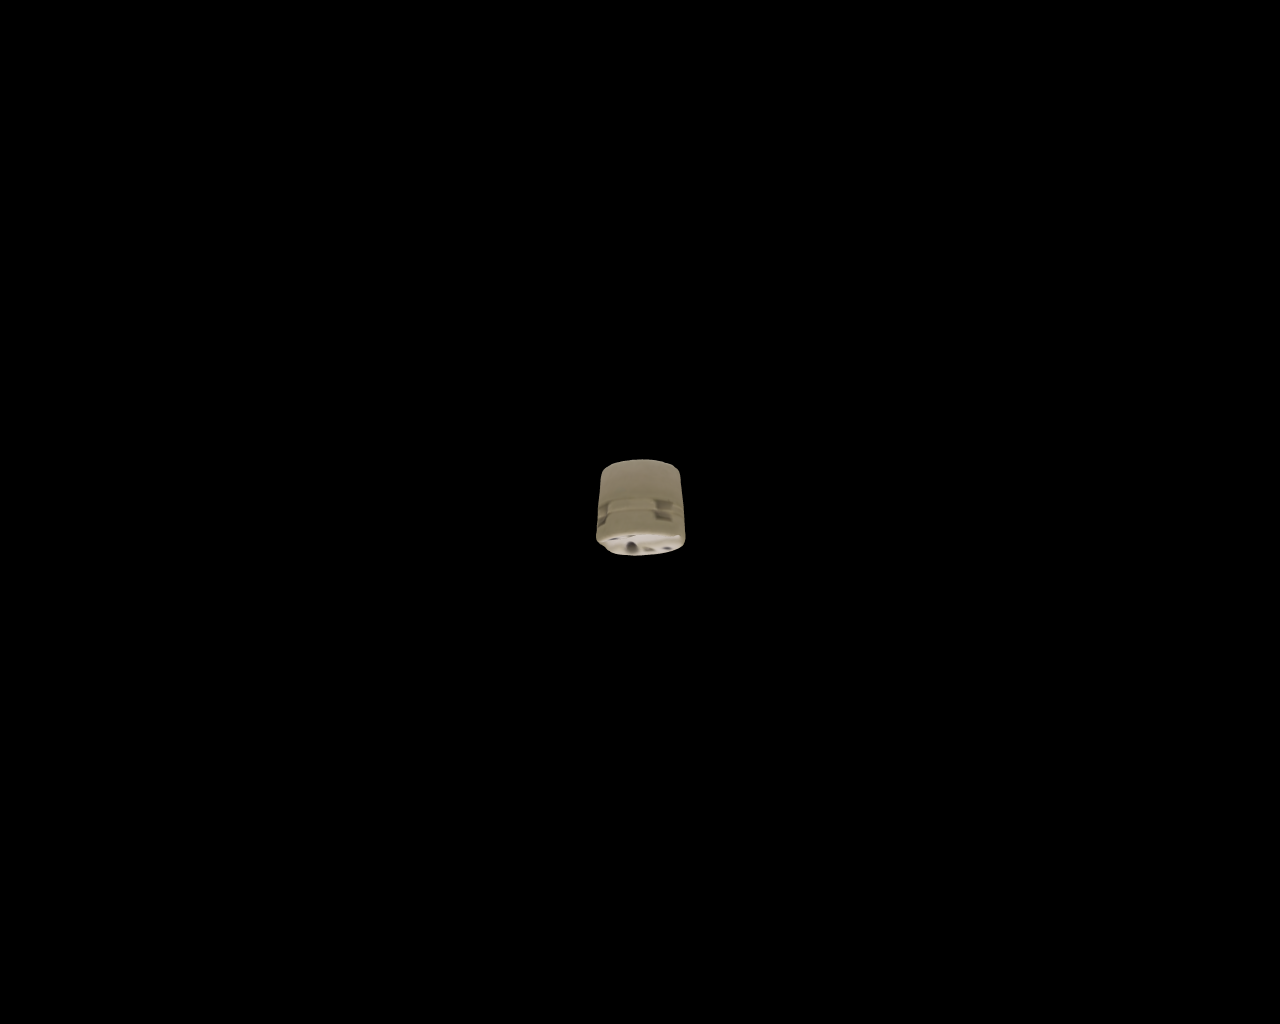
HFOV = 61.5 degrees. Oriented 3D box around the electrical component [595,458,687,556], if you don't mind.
[{"bbox_3d":[0.001,-0.003,0.650,0.055,0.047,0.055,0,-16,0],"label":"electrical component"}]
